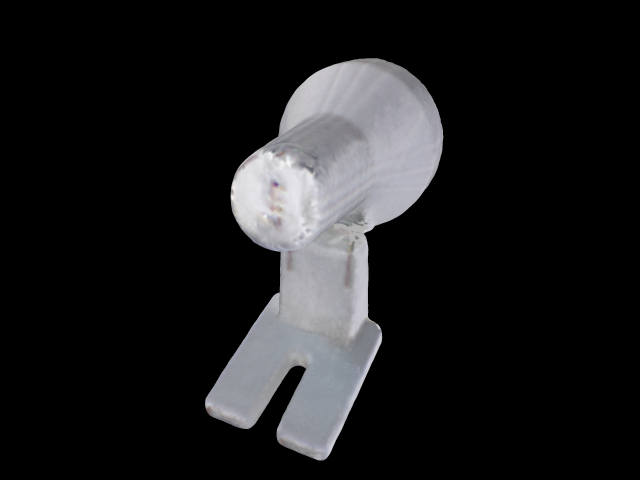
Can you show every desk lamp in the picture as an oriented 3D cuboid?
[{"bbox_3d":[0.004,0.001,0.400,0.117,0.214,0.203,14,42,17],"label":"desk lamp"}]
